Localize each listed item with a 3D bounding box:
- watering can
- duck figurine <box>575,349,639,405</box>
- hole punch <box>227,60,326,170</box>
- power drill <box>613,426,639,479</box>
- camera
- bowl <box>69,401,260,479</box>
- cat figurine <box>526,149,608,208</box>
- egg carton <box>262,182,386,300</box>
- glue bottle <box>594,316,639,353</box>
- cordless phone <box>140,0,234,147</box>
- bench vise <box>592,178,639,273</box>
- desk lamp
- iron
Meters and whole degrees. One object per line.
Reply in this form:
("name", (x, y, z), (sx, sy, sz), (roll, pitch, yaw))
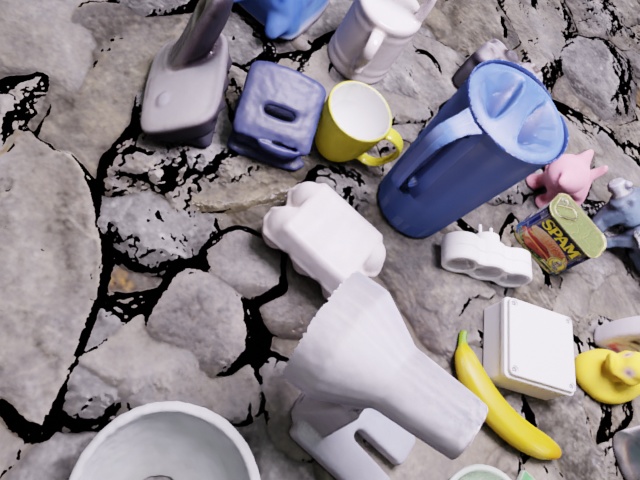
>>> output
("watering can", (0.094, -0.326, 0.811), (0.101, 0.193, 0.173), (8, 64, -21))
("duck figurine", (0.419, 0.182, 0.790), (0.105, 0.086, 0.077), (21, 60, -15))
("hole punch", (-0.053, -0.156, 0.724), (0.109, 0.091, 0.101), (16, 61, -17))
("power drill", (0.482, 0.260, 0.710), (0.230, 0.208, 0.075), (-4, 68, -26))
("camera", (0.277, -0.239, 0.911), (0.137, 0.100, 0.143), (-35, 84, -33))
("bowl", (-0.141, 0.235, 0.511), (0.168, 0.074, 0.167), (10, 63, -21))
("cat figurine", (0.390, -0.098, 0.888), (0.128, 0.117, 0.067), (-5, 69, -27))
("egg carton", (0.006, 0.002, 0.691), (0.150, 0.069, 0.107), (41, 57, -2))
("glue bottle", (0.470, 0.125, 0.788), (0.078, 0.173, 0.037), (25, 59, -12))
("cordless phone", (-0.141, -0.205, 0.650), (0.094, 0.184, 0.147), (10, 63, -21))
("bench vise", (0.533, -0.018, 0.856), (0.208, 0.219, 0.121), (28, 58, -11))
("desk lamp", (0.049, 0.149, 0.556), (0.203, 0.213, 0.118), (43, 57, -1))
("iron", (-0.020, -0.405, 0.826), (0.119, 0.141, 0.259), (39, 57, -3))
